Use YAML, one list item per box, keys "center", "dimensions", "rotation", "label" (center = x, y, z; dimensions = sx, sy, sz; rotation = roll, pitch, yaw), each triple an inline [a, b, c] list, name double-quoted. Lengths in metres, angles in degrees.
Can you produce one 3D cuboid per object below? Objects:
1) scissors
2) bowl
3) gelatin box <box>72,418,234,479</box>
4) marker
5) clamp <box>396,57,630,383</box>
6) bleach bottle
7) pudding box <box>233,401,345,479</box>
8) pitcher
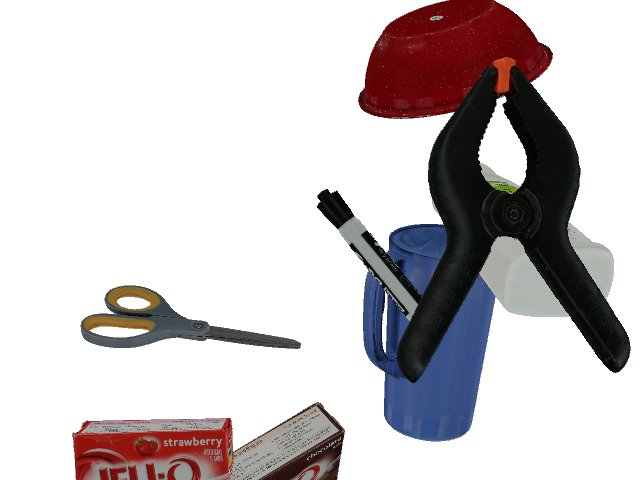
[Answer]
- center: [-0.123, 0.073, 1.009]
  dimensions: [0.201, 0.016, 0.096]
  rotation: [0, 33, -8]
  label: "scissors"
- center: [0.102, -0.156, 0.864]
  dimensions: [0.162, 0.055, 0.162]
  rotation: [-15, 24, 7]
  label: "bowl"
- center: [-0.094, 0.141, 0.607]
  dimensions: [0.089, 0.073, 0.030]
  rotation: [-2, 6, 3]
  label: "gelatin box"
- center: [0.039, 0.013, 0.755]
  dimensions: [0.020, 0.121, 0.020]
  rotation: [-38, -5, -4]
  label: "marker"
- center: [0.087, -0.005, 0.554]
  dimensions: [0.120, 0.171, 0.039]
  rotation: [-11, -5, -11]
  label: "clamp"
- center: [0.172, -0.018, 1.000]
  dimensions: [0.102, 0.068, 0.251]
  rotation: [-1, 26, -13]
  label: "bleach bottle"
- center: [-0.038, 0.184, 0.814]
  dimensions: [0.113, 0.090, 0.039]
  rotation: [-29, 56, -28]
  label: "pudding box"
- center: [0.128, 0.110, 1.257]
  dimensions: [0.149, 0.243, 0.145]
  rotation: [7, 18, 9]
  label: "pitcher"
